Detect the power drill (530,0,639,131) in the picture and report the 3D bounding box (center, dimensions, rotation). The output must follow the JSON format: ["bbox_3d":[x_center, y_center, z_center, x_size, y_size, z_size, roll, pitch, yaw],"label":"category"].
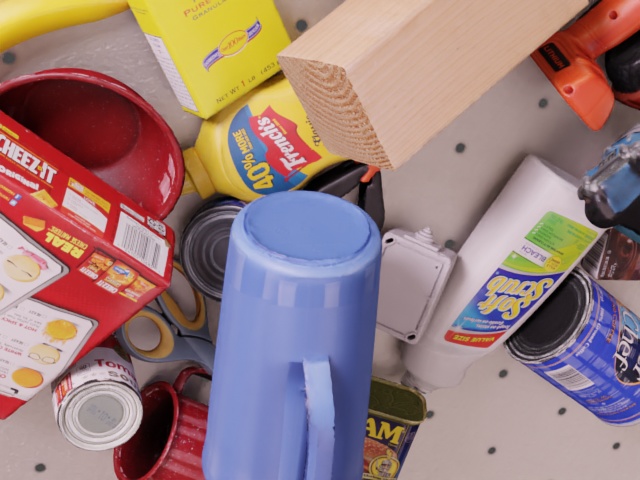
[{"bbox_3d":[0.264,-0.173,0.834,0.188,0.184,0.057,-40,121,15],"label":"power drill"}]

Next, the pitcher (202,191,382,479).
[{"bbox_3d":[-0.017,0.095,0.804,0.144,0.149,0.243,-37,143,-45],"label":"pitcher"}]

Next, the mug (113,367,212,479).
[{"bbox_3d":[-0.116,0.169,0.929,0.081,0.093,0.117,28,72,-33],"label":"mug"}]

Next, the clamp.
[{"bbox_3d":[-0.006,0.001,0.905,0.120,0.039,0.172,9,113,-26],"label":"clamp"}]

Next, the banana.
[{"bbox_3d":[-0.228,-0.142,0.763,0.198,0.037,0.069,-35,141,2],"label":"banana"}]

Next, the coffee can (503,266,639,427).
[{"bbox_3d":[0.254,0.100,1.002,0.140,0.103,0.103,35,101,-29],"label":"coffee can"}]

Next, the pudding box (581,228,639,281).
[{"bbox_3d":[0.300,-0.018,0.995,0.090,0.039,0.113,2,114,-19],"label":"pudding box"}]

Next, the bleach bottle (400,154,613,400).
[{"bbox_3d":[0.157,0.049,0.969,0.102,0.068,0.251,24,109,-31],"label":"bleach bottle"}]

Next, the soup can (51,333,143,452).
[{"bbox_3d":[-0.183,0.115,0.864,0.068,0.102,0.068,-7,117,-15],"label":"soup can"}]

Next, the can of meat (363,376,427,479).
[{"bbox_3d":[0.035,0.171,0.963,0.102,0.057,0.084,17,114,-4],"label":"can of meat"}]

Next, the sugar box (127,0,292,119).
[{"bbox_3d":[-0.092,-0.186,0.767,0.093,0.048,0.176,-38,125,-18],"label":"sugar box"}]

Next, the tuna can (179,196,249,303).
[{"bbox_3d":[-0.071,0.009,0.869,0.086,0.033,0.086,1,104,5],"label":"tuna can"}]

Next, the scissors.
[{"bbox_3d":[-0.105,0.110,0.900,0.096,0.016,0.201,-37,111,-35],"label":"scissors"}]

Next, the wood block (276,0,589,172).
[{"bbox_3d":[0.083,-0.153,0.773,0.206,0.090,0.090,-41,122,-17],"label":"wood block"}]

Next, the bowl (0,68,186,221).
[{"bbox_3d":[-0.178,-0.070,0.784,0.162,0.055,0.162,-1,133,-1],"label":"bowl"}]

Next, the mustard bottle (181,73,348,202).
[{"bbox_3d":[-0.034,-0.083,0.840,0.191,0.058,0.096,-27,119,-4],"label":"mustard bottle"}]

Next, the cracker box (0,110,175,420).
[{"bbox_3d":[-0.235,0.026,0.783,0.164,0.072,0.214,36,123,-29],"label":"cracker box"}]
